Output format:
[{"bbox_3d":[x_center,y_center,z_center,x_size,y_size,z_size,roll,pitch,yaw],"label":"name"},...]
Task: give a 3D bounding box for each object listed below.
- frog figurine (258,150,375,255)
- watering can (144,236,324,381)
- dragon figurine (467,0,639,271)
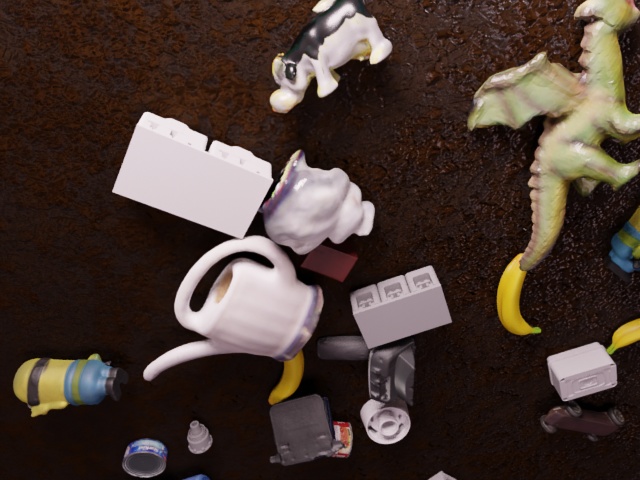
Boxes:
[{"bbox_3d":[0.002,-0.037,0.738,0.159,0.124,0.137,31,96,-11],"label":"frog figurine"},{"bbox_3d":[-0.136,0.138,0.841,0.223,0.106,0.342,25,118,-20],"label":"watering can"},{"bbox_3d":[0.324,-0.151,0.730,0.242,0.124,0.403,28,115,-3],"label":"dragon figurine"}]
